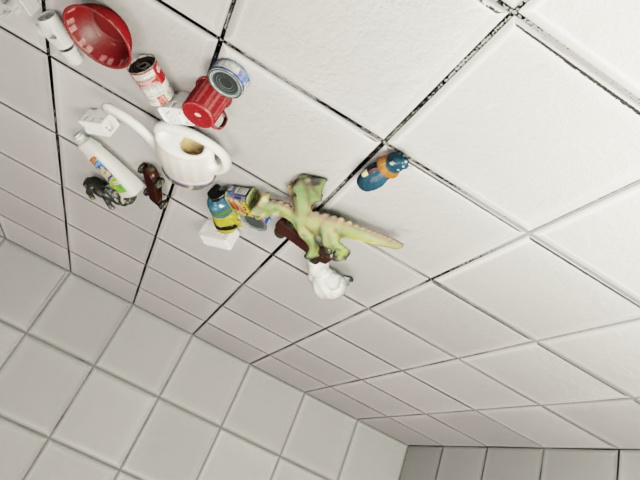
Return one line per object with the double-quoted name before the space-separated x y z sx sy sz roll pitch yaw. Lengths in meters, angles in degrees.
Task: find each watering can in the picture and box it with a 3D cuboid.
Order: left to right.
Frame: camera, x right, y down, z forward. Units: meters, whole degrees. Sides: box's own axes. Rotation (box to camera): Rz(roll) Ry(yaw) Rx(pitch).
"watering can" -0.393 -0.243 1.355 0.348 0.106 0.220 21 152 3

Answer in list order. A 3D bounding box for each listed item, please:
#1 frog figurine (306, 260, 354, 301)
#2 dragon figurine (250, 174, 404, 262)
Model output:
"frog figurine" 0.012 0.122 1.651 0.138 0.123 0.157 24 170 43
"dragon figurine" 0.004 -0.069 1.366 0.410 0.125 0.237 -1 135 25
